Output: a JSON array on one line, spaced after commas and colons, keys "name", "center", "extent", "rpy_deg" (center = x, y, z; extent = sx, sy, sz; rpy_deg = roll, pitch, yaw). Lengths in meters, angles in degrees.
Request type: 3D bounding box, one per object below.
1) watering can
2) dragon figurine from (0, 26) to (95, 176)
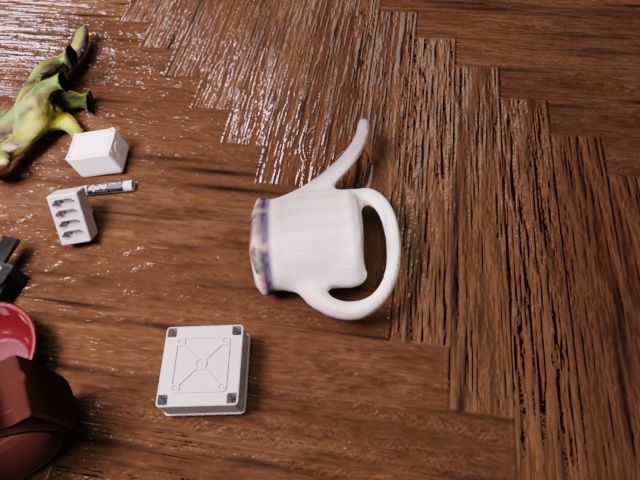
[{"name": "watering can", "center": [0.002, -0.040, 0.789], "extent": [0.224, 0.102, 0.355], "rpy_deg": [-5, 58, 2]}, {"name": "dragon figurine", "center": [-0.564, -0.264, 0.985], "extent": [0.242, 0.119, 0.420], "rpy_deg": [-17, 49, 3]}]
